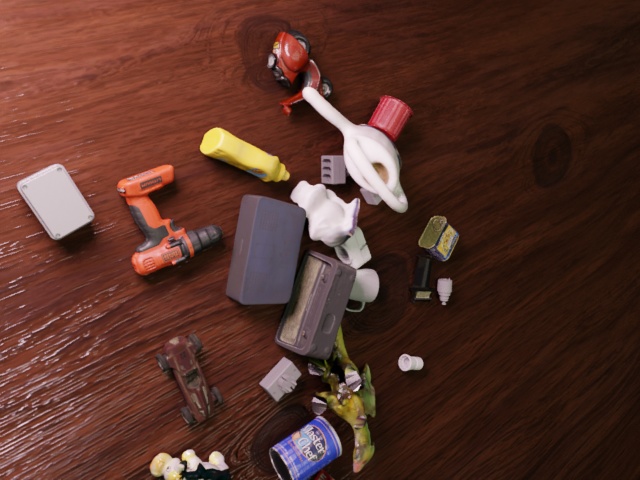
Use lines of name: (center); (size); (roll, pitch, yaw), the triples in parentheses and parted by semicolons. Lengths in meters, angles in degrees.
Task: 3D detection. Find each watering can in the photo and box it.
watering can: (0.092, -0.213, 1.160); (0.103, 0.345, 0.228); (-35, 11, 20)

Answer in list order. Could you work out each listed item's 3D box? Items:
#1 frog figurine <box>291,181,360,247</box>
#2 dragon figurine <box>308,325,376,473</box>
frog figurine: (0.004, -0.060, 1.184); (0.159, 0.140, 0.120); (18, -28, -2)
dragon figurine: (0.074, 0.341, 1.258); (0.122, 0.418, 0.239); (-12, -24, 18)
